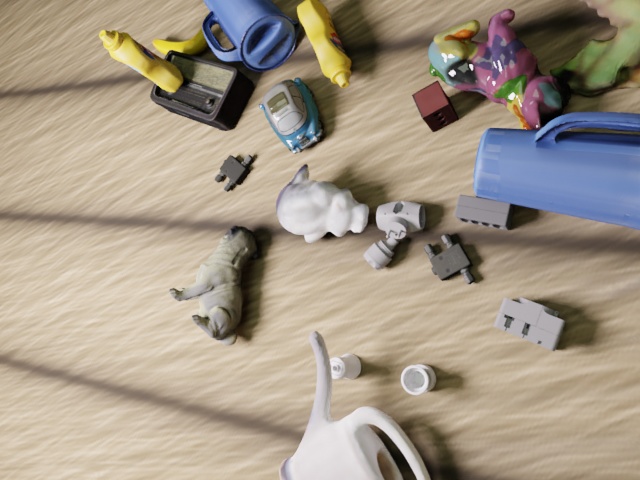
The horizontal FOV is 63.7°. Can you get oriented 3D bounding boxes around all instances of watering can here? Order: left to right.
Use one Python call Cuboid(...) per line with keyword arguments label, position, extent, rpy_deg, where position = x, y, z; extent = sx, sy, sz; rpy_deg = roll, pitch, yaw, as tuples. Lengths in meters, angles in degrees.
Cuboid(label="watering can", position=(0.027, 0.338, 0.827), extent=(0.223, 0.104, 0.350), rpy_deg=(-39, 79, 13))

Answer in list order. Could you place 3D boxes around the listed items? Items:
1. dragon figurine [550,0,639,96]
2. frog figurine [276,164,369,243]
Cuboid(label="dragon figurine", position=(0.452, -0.348, 0.802), extent=(0.415, 0.122, 0.241), rpy_deg=(33, 102, 30))
Cuboid(label="frog figurine", position=(0.003, -0.047, 0.942), extent=(0.161, 0.124, 0.134), rpy_deg=(37, 129, 19))
